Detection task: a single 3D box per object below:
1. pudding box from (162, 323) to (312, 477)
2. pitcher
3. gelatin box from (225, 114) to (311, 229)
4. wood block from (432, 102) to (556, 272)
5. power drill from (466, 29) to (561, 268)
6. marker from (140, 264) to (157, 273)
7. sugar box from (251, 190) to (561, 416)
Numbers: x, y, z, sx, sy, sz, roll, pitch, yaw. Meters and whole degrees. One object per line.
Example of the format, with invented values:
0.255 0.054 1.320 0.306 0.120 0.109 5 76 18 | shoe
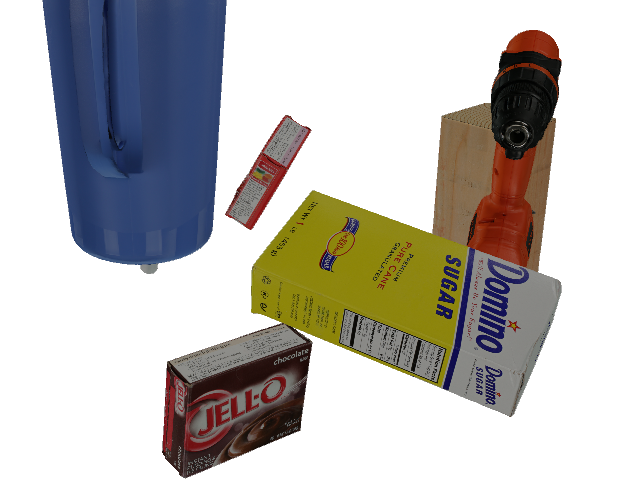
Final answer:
-0.064 0.119 0.812 0.113 0.090 0.039 -18 40 -36 | pudding box
-0.133 -0.105 0.762 0.149 0.243 0.145 -17 32 -35 | pitcher
-0.047 -0.062 0.948 0.030 0.073 0.089 31 33 -5 | gelatin box
0.182 -0.032 1.142 0.090 0.206 0.090 20 28 38 | wood block
0.161 -0.064 0.889 0.057 0.188 0.184 12 33 11 | power drill
-0.179 -0.011 1.152 0.020 0.121 0.020 9 43 -9 | marker
0.054 0.034 0.666 0.176 0.048 0.093 18 42 16 | sugar box
